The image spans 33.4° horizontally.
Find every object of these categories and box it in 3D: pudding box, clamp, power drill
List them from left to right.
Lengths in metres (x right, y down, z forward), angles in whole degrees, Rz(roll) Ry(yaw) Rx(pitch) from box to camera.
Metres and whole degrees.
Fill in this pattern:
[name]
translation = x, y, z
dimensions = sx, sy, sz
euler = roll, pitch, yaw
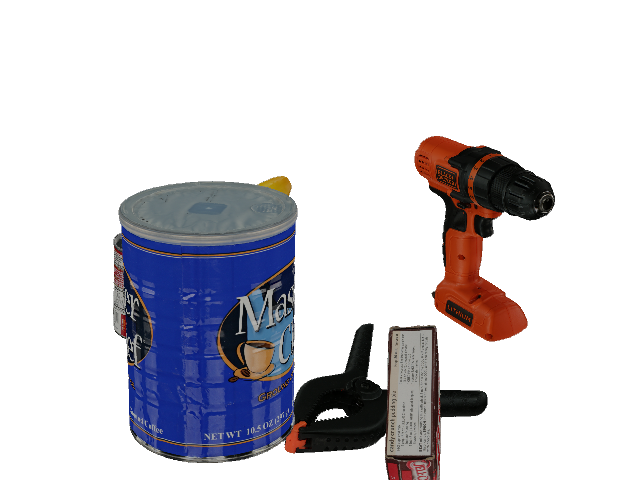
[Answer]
[clamp]
translation = 0.051, 0.156, 1.027
dimensions = 0.165, 0.036, 0.209
euler = 24, 32, 29
[pudding box]
translation = 0.068, 0.131, 0.771
dimensions = 0.039, 0.113, 0.090
euler = -2, -41, 6
[power drill]
translation = 0.163, 0.000, 1.046
dimensions = 0.057, 0.188, 0.185
euler = -16, 26, -24

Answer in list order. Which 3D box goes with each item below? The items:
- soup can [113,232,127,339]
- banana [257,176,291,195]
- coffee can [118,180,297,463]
[soup can]
translation = -0.183, 0.047, 1.114
dimensions = 0.068, 0.102, 0.068
euler = 4, 22, -2
[banana]
translation = -0.065, 0.023, 0.869
dimensions = 0.069, 0.197, 0.037
euler = 11, -37, -10
[coffee can]
translation = -0.066, 0.045, 0.637
dimensions = 0.103, 0.140, 0.103
euler = 1, 19, 0
